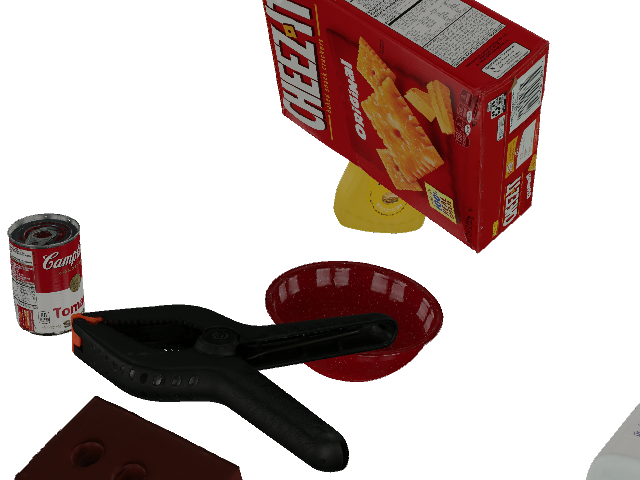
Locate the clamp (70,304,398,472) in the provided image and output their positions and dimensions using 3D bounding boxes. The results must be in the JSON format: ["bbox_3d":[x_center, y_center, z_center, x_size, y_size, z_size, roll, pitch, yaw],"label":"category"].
[{"bbox_3d":[-0.056,0.072,0.681,0.210,0.036,0.164,12,24,18],"label":"clamp"}]

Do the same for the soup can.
[{"bbox_3d":[-0.268,0.034,1.046,0.068,0.102,0.068,2,27,-1],"label":"soup can"}]

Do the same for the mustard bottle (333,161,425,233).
[{"bbox_3d":[0.075,-0.103,1.091,0.096,0.192,0.058,4,27,-13],"label":"mustard bottle"}]

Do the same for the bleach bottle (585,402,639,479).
[{"bbox_3d":[0.249,0.106,0.628,0.103,0.068,0.250,19,29,32],"label":"bleach bottle"}]

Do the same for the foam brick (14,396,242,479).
[{"bbox_3d":[-0.075,0.111,0.435,0.078,0.051,0.052,20,45,25],"label":"foam brick"}]

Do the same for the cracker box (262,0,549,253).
[{"bbox_3d":[0.054,-0.111,0.764,0.072,0.164,0.214,-40,59,-22],"label":"cracker box"}]

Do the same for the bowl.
[{"bbox_3d":[0.028,0.080,0.973,0.162,0.055,0.162,5,28,-3],"label":"bowl"}]
